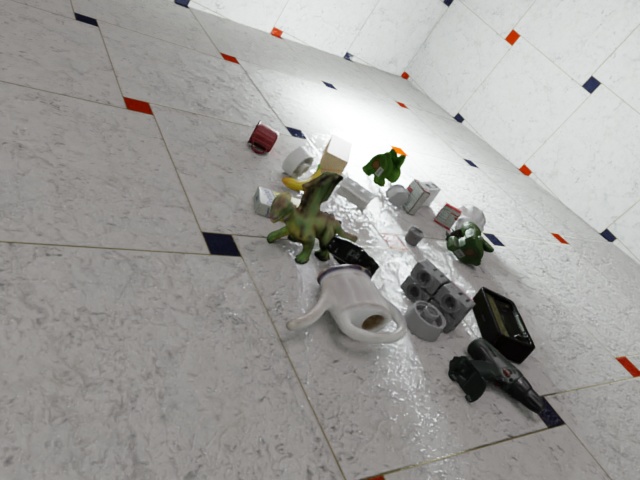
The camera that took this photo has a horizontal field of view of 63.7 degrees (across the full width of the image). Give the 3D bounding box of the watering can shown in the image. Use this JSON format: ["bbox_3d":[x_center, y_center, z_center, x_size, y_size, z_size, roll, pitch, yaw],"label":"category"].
[{"bbox_3d":[0.053,0.148,1.216,0.346,0.102,0.229,12,32,-31],"label":"watering can"}]

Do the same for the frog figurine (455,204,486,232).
[{"bbox_3d":[0.590,-0.078,2.050,0.138,0.121,0.160,58,22,9],"label":"frog figurine"}]

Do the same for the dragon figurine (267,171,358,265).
[{"bbox_3d":[0.004,-0.070,1.388,0.412,0.238,0.124,-10,42,-47],"label":"dragon figurine"}]
